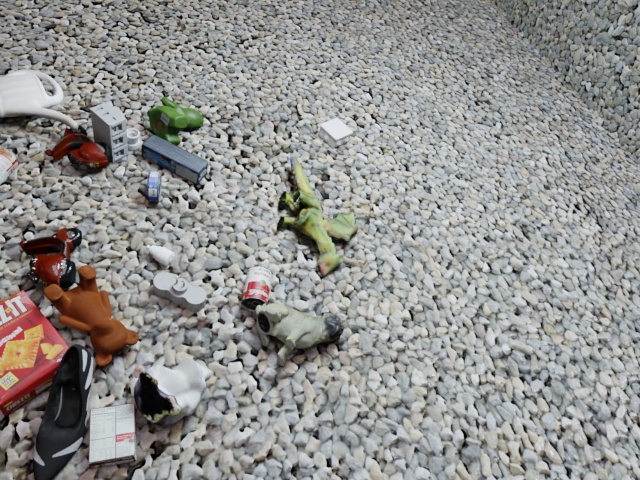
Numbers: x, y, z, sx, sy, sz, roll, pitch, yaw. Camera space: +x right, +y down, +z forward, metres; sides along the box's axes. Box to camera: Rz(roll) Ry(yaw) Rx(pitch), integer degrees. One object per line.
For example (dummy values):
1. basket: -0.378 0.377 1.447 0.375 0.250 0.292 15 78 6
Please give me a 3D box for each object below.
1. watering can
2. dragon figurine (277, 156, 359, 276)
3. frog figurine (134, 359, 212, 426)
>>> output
1. watering can: -0.873 -0.410 1.526 0.226 0.101 0.353 -23 54 -31
2. dragon figurine: 0.005 -0.079 1.569 0.241 0.120 0.420 22 48 -23
3. frog figurine: -0.320 0.323 1.129 0.138 0.121 0.160 24 12 13
